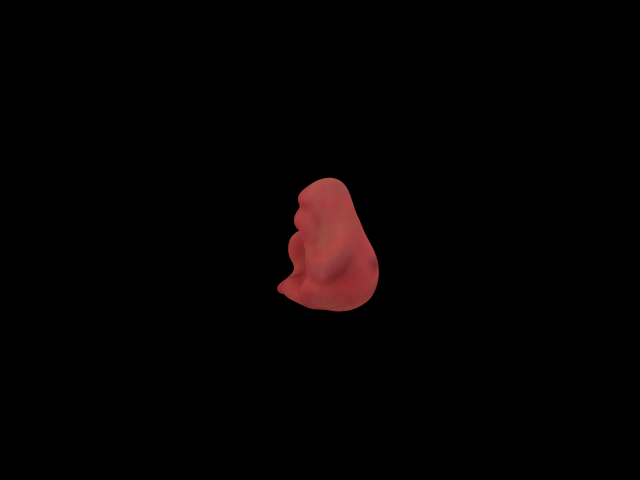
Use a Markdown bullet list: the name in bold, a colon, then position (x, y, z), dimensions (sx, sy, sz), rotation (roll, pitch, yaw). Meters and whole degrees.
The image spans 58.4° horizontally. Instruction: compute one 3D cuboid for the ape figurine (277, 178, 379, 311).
- **ape figurine**: position (0.004, 0.001, 0.400), dimensions (0.076, 0.092, 0.078), rotation (2, 19, 7)
